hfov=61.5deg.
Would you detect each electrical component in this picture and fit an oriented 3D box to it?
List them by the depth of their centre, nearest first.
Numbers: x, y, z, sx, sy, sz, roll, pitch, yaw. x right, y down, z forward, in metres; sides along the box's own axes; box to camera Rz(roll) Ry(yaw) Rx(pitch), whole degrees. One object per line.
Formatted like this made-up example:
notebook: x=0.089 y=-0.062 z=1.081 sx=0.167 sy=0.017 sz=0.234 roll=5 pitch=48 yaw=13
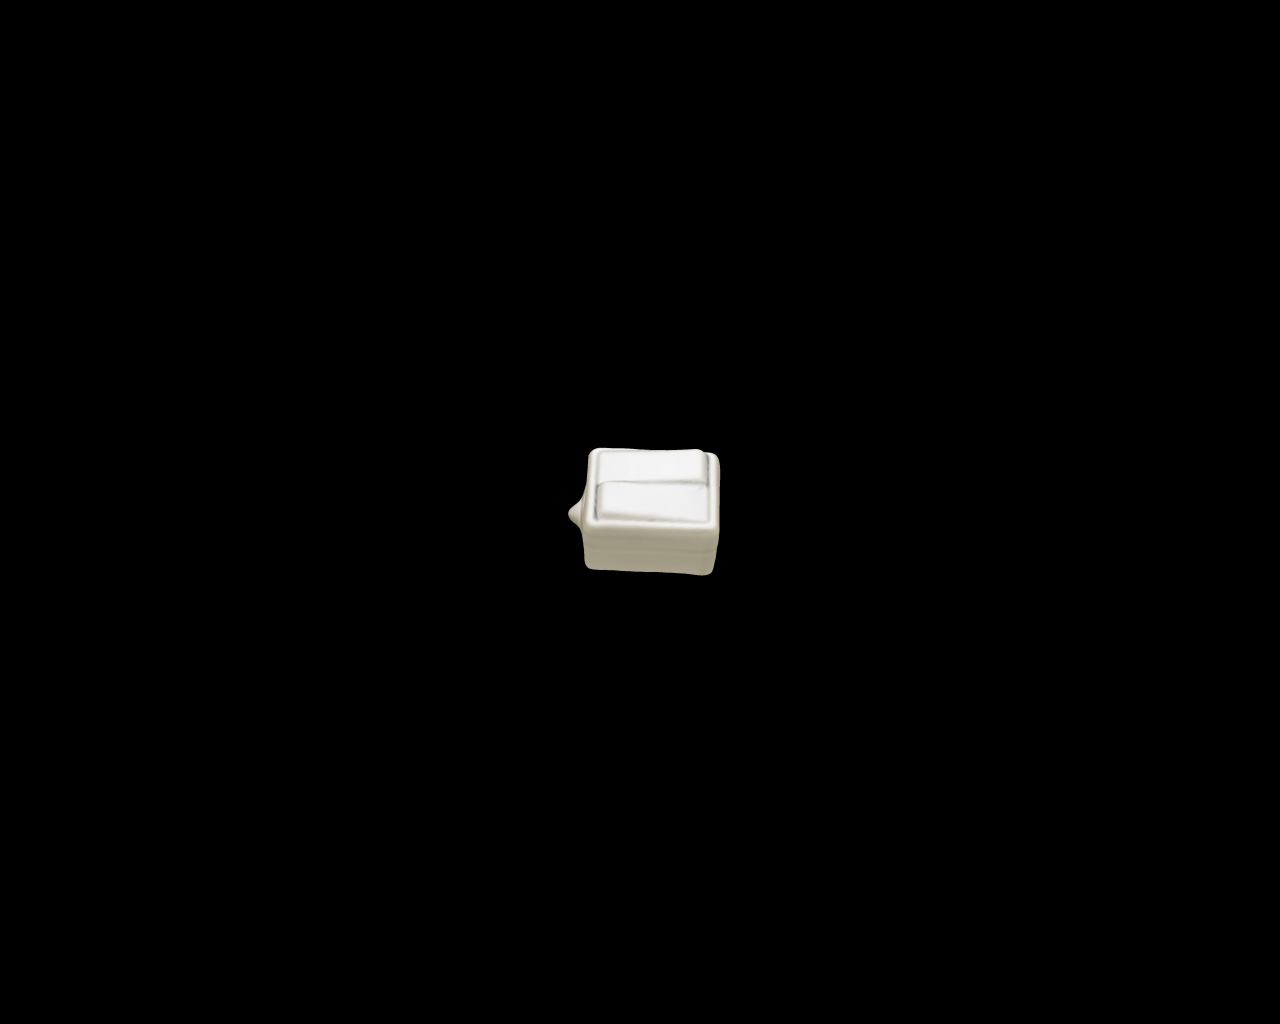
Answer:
electrical component: x=0.001 y=-0.003 z=0.650 sx=0.096 sy=0.062 sz=0.061 roll=3 pitch=-34 yaw=2
